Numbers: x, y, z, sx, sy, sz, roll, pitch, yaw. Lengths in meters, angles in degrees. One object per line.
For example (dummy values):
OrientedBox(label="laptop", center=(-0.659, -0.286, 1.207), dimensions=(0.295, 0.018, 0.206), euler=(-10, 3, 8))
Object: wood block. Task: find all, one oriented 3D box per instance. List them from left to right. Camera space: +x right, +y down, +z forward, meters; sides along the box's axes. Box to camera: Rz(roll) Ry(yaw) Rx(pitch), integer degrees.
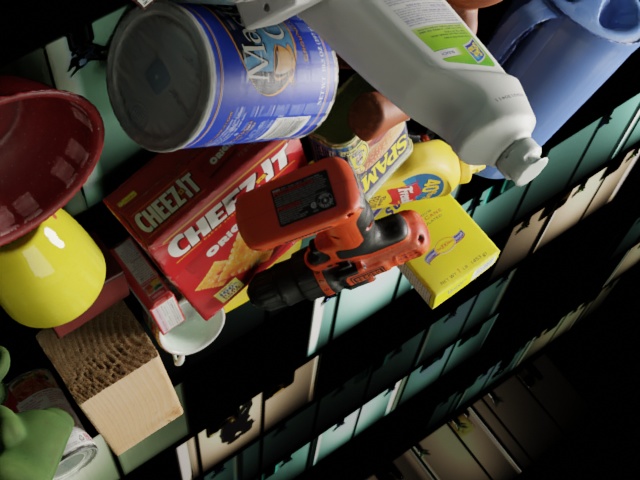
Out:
OrientedBox(label="wood block", center=(-0.213, 0.142, 1.111), dimensions=(0.090, 0.090, 0.206), euler=(-33, 160, -14))

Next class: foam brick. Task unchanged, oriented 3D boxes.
OrientedBox(label="foam brick", center=(-0.215, 0.039, 0.943), dimensions=(0.078, 0.053, 0.051), euler=(-32, 160, -14))

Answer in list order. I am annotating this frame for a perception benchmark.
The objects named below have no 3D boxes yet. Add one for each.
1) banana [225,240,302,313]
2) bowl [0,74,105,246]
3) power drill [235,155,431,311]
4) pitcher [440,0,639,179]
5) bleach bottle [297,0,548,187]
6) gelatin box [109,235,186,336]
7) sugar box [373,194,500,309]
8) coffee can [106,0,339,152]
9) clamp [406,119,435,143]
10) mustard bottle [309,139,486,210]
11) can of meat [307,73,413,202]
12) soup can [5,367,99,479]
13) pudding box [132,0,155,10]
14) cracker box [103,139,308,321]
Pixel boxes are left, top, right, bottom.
OrientedBox(label="banana", center=(-0.093, 0.043, 1.188), dimensions=(0.197, 0.037, 0.069), euler=(-36, 141, -10))
OrientedBox(label="bowl", center=(-0.226, -0.057, 0.709), dimensions=(0.162, 0.055, 0.162), euler=(-33, 159, -14))
OrientedBox(label="power drill", center=(-0.006, 0.001, 0.947), dimensions=(0.184, 0.057, 0.187), euler=(-23, 158, 11))
OrientedBox(label="pitcher", center=(0.217, -0.174, 1.120), dimensions=(0.243, 0.149, 0.145), euler=(124, -17, -46))
OrientedBox(label="bleach bottle", center=(0.061, -0.134, 0.747), dimensions=(0.102, 0.251, 0.068), euler=(-20, 153, -40))
OrientedBox(label="gelatin box", center=(-0.162, 0.044, 1.004), dimensions=(0.030, 0.073, 0.089), euler=(-35, 163, -11))
OrientedBox(label="sugar box", center=(0.106, -0.021, 1.176), dimensions=(0.093, 0.176, 0.048), euler=(-34, 162, -14))
OrientedBox(label="coffee can", center=(-0.069, -0.120, 0.775), dimensions=(0.140, 0.103, 0.103), euler=(-12, 147, -51))
OrientedBox(label="clamp", center=(0.089, -0.149, 1.074), dimensions=(0.165, 0.036, 0.209), euler=(-41, 156, 10))
OrientedBox(label="mustard bottle", center=(0.082, -0.067, 1.118), dimensions=(0.191, 0.058, 0.096), euler=(-11, 161, -11))
OrientedBox(label="can of meat", center=(0.036, -0.094, 0.972), dimensions=(0.102, 0.058, 0.084), euler=(-48, 148, -24))
OrientedBox(label="soup can", center=(-0.279, 0.190, 1.086), dimensions=(0.068, 0.102, 0.068), euler=(-33, 159, -14))
OrientedBox(label="pudding box", center=(-0.093, -0.204, 0.648), dimensions=(0.113, 0.039, 0.090), euler=(-37, 161, 4))
OrientedBox(label="cracker box", center=(-0.085, -0.028, 0.971), dimensions=(0.164, 0.072, 0.213), euler=(-42, 161, -8))
